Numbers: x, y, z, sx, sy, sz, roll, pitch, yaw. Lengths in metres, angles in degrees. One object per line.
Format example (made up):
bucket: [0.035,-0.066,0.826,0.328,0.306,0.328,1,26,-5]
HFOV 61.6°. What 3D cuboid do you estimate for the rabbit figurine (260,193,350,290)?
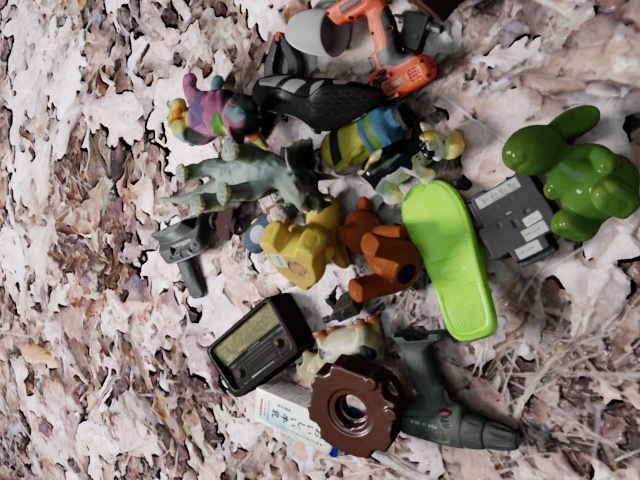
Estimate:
rabbit figurine: [-0.002,-0.003,0.979,0.122,0.173,0.162,-2,139,34]

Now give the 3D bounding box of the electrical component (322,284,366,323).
electrical component: [0.050,0.110,1.000,0.102,0.078,0.045,-27,105,38]

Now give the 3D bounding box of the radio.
radio: [-0.124,0.222,1.121,0.229,0.073,0.131,-42,73,30]

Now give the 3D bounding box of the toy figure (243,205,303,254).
toy figure: [-0.094,-0.033,1.083,0.064,0.058,0.154,35,119,-18]

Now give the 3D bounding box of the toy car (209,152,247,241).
toy car: [-0.182,-0.100,1.133,0.089,0.053,0.202,12,98,37]

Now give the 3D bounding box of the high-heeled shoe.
high-heeled shoe: [-0.007,-0.262,0.953,0.249,0.145,0.086,-3,132,13]

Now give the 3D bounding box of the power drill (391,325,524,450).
power drill: [0.211,0.246,0.908,0.232,0.086,0.207,-10,98,37]

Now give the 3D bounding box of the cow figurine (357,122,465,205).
cow figurine: [0.145,-0.136,0.872,0.167,0.098,0.068,-34,40,27]

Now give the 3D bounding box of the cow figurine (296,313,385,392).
cow figurine: [0.037,0.224,1.013,0.195,0.085,0.127,-25,76,32]

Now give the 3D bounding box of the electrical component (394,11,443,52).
electrical component: [0.157,-0.345,0.897,0.094,0.021,0.063,26,110,28]

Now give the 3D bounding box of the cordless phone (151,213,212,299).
cordless phone: [-0.286,0.042,1.216,0.147,0.089,0.184,-18,97,33]

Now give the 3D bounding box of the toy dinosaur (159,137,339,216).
toy dinosaur: [-0.137,-0.112,0.999,0.405,0.192,0.131,3,94,51]

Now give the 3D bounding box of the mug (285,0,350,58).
mug: [-0.008,-0.386,0.971,0.107,0.080,0.109,16,90,38]

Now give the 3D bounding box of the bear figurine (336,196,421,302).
bear figurine: [0.077,0.006,0.904,0.196,0.132,0.120,45,126,46]

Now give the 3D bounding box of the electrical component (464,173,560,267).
electrical component: [0.302,-0.029,0.819,0.115,0.058,0.134,-31,79,34]

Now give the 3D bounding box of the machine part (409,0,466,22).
machine part: [0.122,-0.426,0.801,0.201,0.201,0.087,49,114,19]

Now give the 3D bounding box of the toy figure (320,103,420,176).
toy figure: [0.081,-0.178,0.935,0.180,0.082,0.089,-31,67,37]

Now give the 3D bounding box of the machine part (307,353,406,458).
machine part: [0.060,0.288,0.930,0.180,0.056,0.179,7,105,27]

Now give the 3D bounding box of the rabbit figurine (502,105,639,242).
rabbit figurine: [0.335,-0.108,0.723,0.170,0.159,0.121,30,158,-2]

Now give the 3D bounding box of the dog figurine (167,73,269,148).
dog figurine: [-0.201,-0.231,1.080,0.219,0.108,0.191,48,121,28]
